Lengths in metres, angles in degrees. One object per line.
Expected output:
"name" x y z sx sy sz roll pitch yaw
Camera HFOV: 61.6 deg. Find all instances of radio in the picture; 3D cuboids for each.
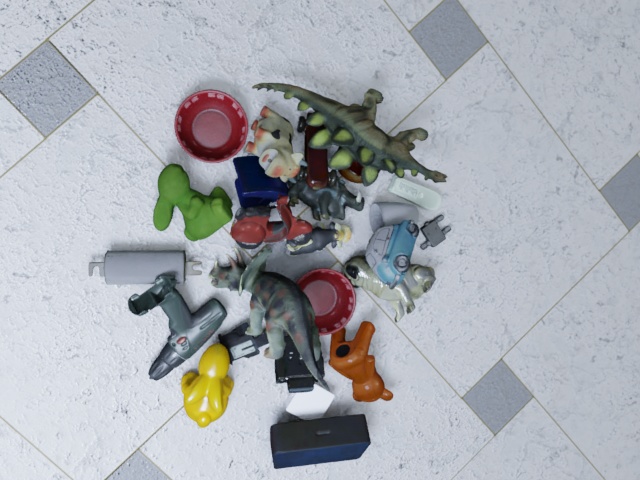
"radio" -0.004 0.480 1.279 0.230 0.131 0.073 -2 52 -10

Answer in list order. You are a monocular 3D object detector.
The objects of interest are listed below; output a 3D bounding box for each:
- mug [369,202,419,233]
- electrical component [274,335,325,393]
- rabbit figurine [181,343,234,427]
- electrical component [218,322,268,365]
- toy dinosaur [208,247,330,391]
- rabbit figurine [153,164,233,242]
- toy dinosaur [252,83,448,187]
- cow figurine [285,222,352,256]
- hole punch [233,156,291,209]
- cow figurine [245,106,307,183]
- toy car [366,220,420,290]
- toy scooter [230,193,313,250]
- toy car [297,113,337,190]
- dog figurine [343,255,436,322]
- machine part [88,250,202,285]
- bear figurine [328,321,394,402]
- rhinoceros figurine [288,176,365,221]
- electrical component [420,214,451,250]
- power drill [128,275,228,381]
"mug" 0.185 -0.044 1.302 0.107 0.081 0.109 -10 102 -16
"electrical component" -0.049 0.290 1.265 0.115 0.058 0.134 -3 63 -10
"rabbit figurine" -0.251 0.315 1.192 0.122 0.162 0.173 18 109 -5
"electrical component" -0.170 0.234 1.256 0.119 0.048 0.074 -25 126 -7
"toy dinosaur" -0.086 0.140 1.156 0.131 0.405 0.192 -19 120 -35
"rabbit figurine" -0.296 -0.089 1.186 0.159 0.121 0.170 -33 116 15
"toy dinosaur" 0.078 -0.246 1.203 0.471 0.105 0.198 32 57 2
"cow figurine" -0.002 -0.006 1.257 0.167 0.098 0.068 -13 94 -8
"hole punch" -0.134 -0.130 1.202 0.116 0.092 0.142 -16 59 -7
"cow figurine" -0.095 -0.202 1.184 0.127 0.195 0.085 23 127 -18
"toy car" 0.157 0.023 1.215 0.103 0.109 0.161 18 72 1
"toy scooter" -0.109 -0.044 1.157 0.184 0.075 0.135 -1 139 3
"toy car" -0.010 -0.205 1.237 0.089 0.053 0.202 3 63 -12
"dog figurine" 0.170 0.079 1.307 0.190 0.121 0.172 43 51 6
"machine part" -0.387 0.060 1.198 0.243 0.079 0.079 1 95 -10
"bear figurine" 0.104 0.304 1.308 0.195 0.120 0.132 52 39 -35
"rhinoceros figurine" 0.012 -0.102 1.269 0.190 0.073 0.112 20 80 -10
"electrical component" 0.283 -0.018 1.350 0.094 0.021 0.063 -36 100 -5
"power drill" -0.331 0.189 1.186 0.232 0.086 0.207 -38 126 -10
